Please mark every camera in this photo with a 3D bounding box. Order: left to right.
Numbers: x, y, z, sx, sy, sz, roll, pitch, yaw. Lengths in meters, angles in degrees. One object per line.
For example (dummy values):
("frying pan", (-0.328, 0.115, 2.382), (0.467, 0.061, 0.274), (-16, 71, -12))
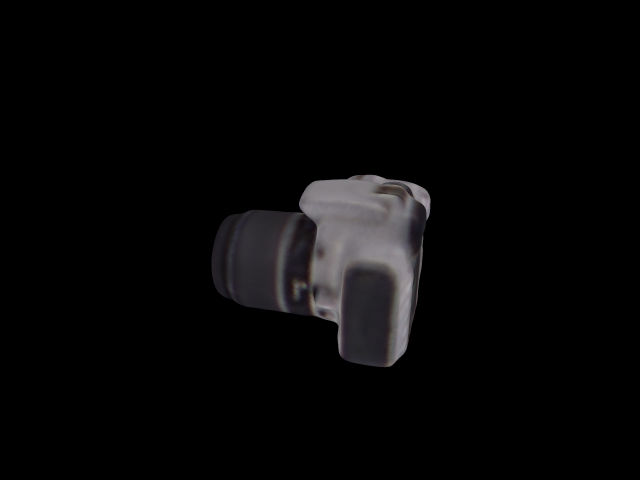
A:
("camera", (0.004, 0.001, 0.400), (0.136, 0.101, 0.143), (6, 28, 12))
